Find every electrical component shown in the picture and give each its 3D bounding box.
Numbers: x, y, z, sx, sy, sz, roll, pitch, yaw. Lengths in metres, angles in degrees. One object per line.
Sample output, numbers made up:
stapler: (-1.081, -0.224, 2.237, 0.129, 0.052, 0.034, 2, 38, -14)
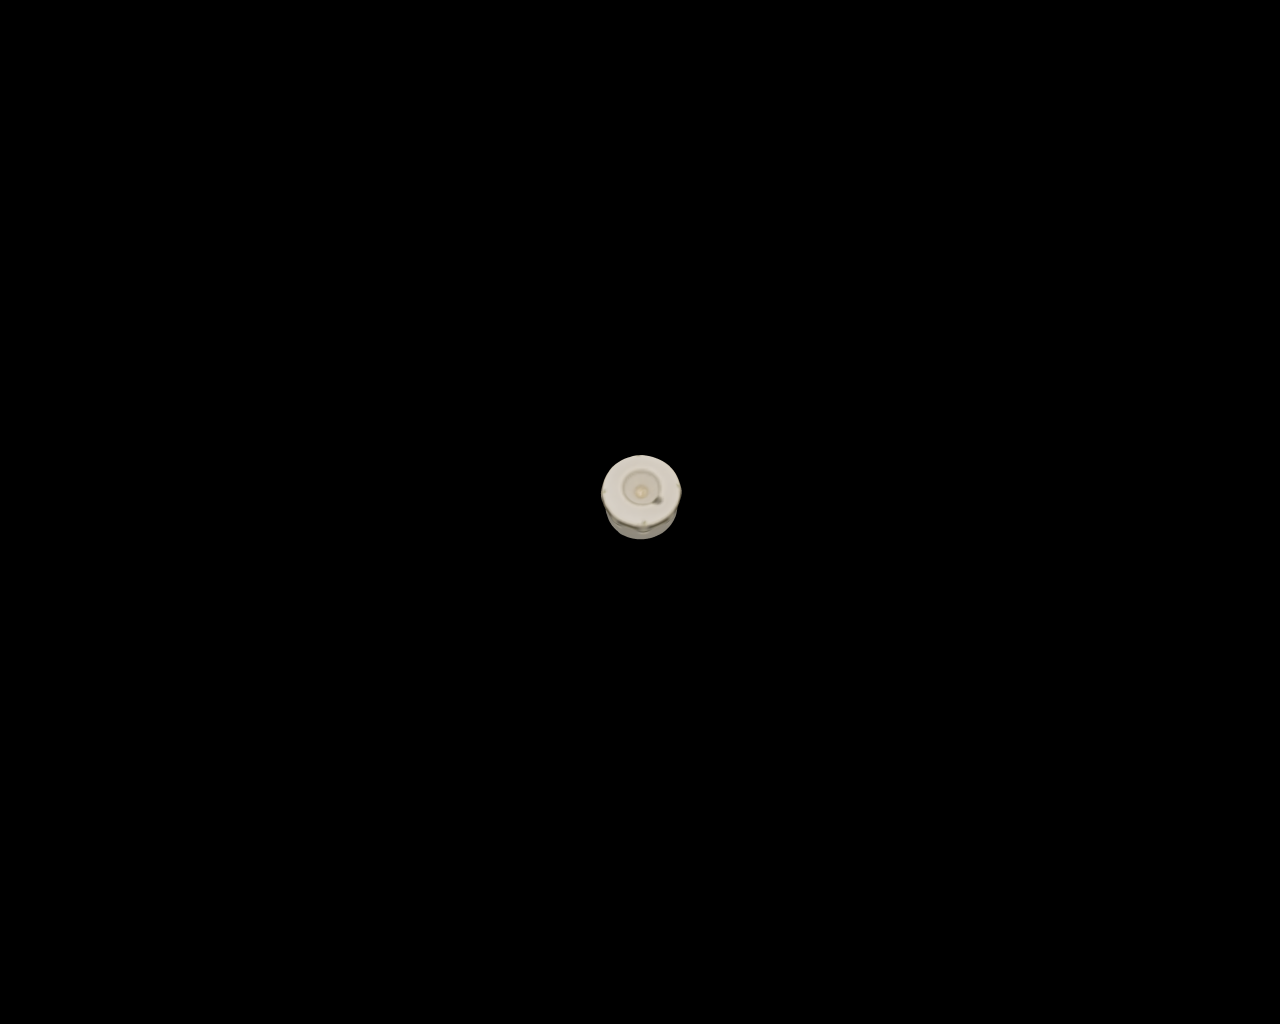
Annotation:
electrical component: (0.001, -0.003, 0.650, 0.048, 0.048, 0.062, 0, -24, 0)
